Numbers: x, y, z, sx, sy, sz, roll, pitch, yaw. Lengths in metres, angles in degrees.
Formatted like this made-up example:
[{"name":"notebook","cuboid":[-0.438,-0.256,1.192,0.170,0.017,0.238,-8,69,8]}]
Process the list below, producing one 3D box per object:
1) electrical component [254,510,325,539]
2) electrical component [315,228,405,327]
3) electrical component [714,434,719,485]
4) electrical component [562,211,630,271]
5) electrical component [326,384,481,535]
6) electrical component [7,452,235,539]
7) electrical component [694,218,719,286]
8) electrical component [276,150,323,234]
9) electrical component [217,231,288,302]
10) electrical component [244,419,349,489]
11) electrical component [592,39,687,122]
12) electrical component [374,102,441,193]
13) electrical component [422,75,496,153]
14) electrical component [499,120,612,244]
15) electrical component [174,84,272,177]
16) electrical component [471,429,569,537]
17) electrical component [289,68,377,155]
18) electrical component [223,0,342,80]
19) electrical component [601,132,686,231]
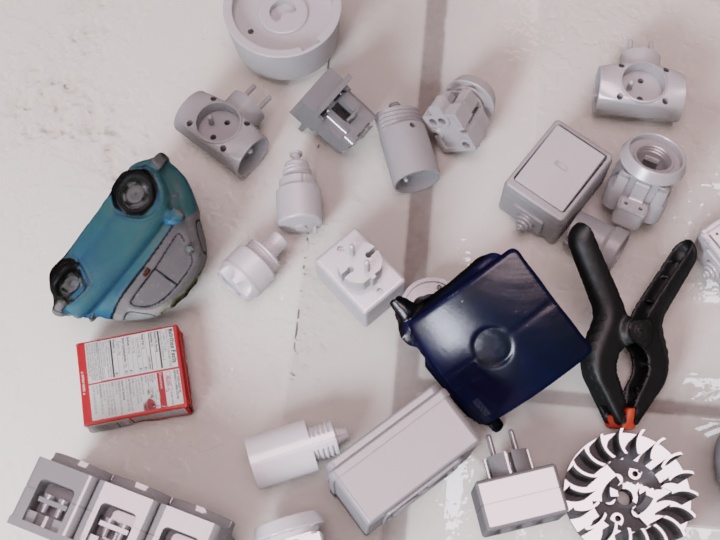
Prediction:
[{"name":"electrical component","cuboid":[-0.050,0.221,0.836,0.078,0.058,0.057,-16,73,-5]},{"name":"electrical component","cuboid":[0.000,0.000,0.906,0.047,0.076,0.065,-40,74,-13]},{"name":"electrical component","cuboid":[0.335,0.152,0.853,0.108,0.060,0.108,0,70,1]},{"name":"electrical component","cuboid":[0.205,-0.026,0.933,0.046,0.040,0.040,30,73,17]},{"name":"electrical component","cuboid":[0.032,0.149,0.834,0.109,0.108,0.056,-35,76,-11]},{"name":"electrical component","cuboid":[-0.178,0.197,0.829,0.150,0.089,0.061,19,71,8]},{"name":"electrical component","cuboid":[0.331,-0.018,0.920,0.096,0.061,0.061,-33,72,-4]},{"name":"electrical component","cuboid":[-0.055,-0.069,0.952,0.040,0.040,0.078,-5,69,-1]},{"name":"electrical component","cuboid":[-0.089,-0.006,0.928,0.043,0.043,0.062,39,73,14]},{"name":"electrical component","cuboid":[-0.049,0.144,0.871,0.081,0.043,0.043,-17,70,-5]},{"name":"electrical component","cuboid":[0.256,-0.177,0.985,0.077,0.044,0.079,7,70,4]},{"name":"electrical component","cuboid":[0.041,-0.115,0.966,0.043,0.043,0.081,-14,70,-4]},{"name":"electrical component","cuboid":[0.092,-0.142,0.969,0.048,0.066,0.055,2,50,43]},{"name":"electrical component","cuboid":[0.167,-0.074,0.939,0.062,0.061,0.096,36,74,13]},{"name":"electrical component","cuboid":[-0.114,-0.136,0.976,0.077,0.044,0.079,37,74,14]},{"name":"electrical component","cuboid":[0.121,0.166,0.858,0.066,0.047,0.076,-13,70,-4]},{"name":"electrical component","cuboid":[-0.022,-0.140,0.964,0.064,0.081,0.042,43,75,-8]},{"name":"electrical component","cuboid":[-0.070,-0.228,1.001,0.108,0.060,0.108,0,70,1]},{"name":"electrical component","cuboid":[0.247,-0.081,0.930,0.058,0.057,0.078,23,51,8]}]
